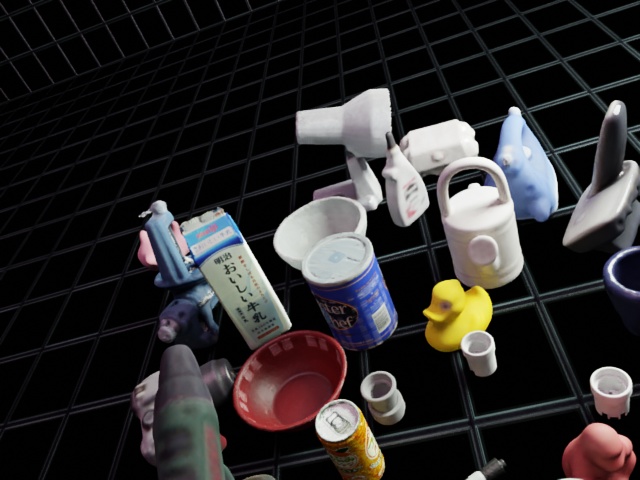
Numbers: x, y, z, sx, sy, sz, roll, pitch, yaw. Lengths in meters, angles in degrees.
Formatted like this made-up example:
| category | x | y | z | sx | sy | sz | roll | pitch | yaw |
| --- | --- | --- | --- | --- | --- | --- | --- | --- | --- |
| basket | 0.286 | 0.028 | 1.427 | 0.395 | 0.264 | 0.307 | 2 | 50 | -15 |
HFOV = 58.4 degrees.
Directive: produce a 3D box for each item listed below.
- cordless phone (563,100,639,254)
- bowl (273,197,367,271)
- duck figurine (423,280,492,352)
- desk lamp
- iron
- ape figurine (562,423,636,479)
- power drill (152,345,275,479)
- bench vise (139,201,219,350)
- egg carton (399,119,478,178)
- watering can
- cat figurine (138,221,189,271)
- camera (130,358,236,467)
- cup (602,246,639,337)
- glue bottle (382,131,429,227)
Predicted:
| category | x | y | z | sx | sy | sz | roll | pitch | yaw |
| --- | --- | --- | --- | --- | --- | --- | --- | --- | --- |
| cordless phone | 0.387 | -0.083 | 0.786 | 0.093 | 0.185 | 0.148 | 6 | 45 | 35 |
| bowl | 0.009 | 0.004 | 0.983 | 0.167 | 0.075 | 0.167 | -15 | 37 | 12 |
| duck figurine | 0.180 | 0.089 | 0.768 | 0.105 | 0.086 | 0.077 | -35 | 37 | -15 |
| desk lamp | 0.052 | -0.156 | 1.042 | 0.203 | 0.214 | 0.118 | -16 | 37 | 11 |
| iron | 0.318 | -0.139 | 0.934 | 0.118 | 0.142 | 0.258 | -5 | 40 | 24 |
| ape figurine | 0.272 | 0.213 | 0.553 | 0.078 | 0.092 | 0.076 | -33 | 37 | -13 |
| power drill | -0.115 | 0.253 | 0.620 | 0.075 | 0.209 | 0.229 | -23 | 36 | 1 |
| bench vise | -0.217 | 0.056 | 0.919 | 0.121 | 0.220 | 0.207 | -23 | 36 | 2 |
| egg carton | 0.222 | -0.169 | 1.087 | 0.150 | 0.070 | 0.107 | -13 | 37 | 15 |
| watering can | 0.224 | -0.027 | 0.799 | 0.101 | 0.194 | 0.172 | -24 | 36 | 0 |
| cat figurine | -0.297 | 0.019 | 1.098 | 0.067 | 0.118 | 0.128 | -1 | 42 | 29 |
| camera | -0.179 | 0.225 | 0.785 | 0.137 | 0.101 | 0.142 | -28 | 36 | -5 |
| cup | 0.396 | 0.065 | 0.669 | 0.117 | 0.095 | 0.091 | -12 | 37 | 16 |
| glue bottle | 0.136 | -0.108 | 0.969 | 0.037 | 0.173 | 0.078 | 18 | 53 | 43 |
